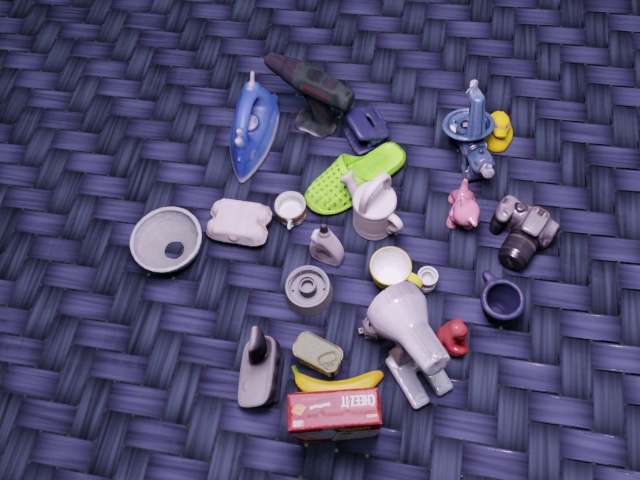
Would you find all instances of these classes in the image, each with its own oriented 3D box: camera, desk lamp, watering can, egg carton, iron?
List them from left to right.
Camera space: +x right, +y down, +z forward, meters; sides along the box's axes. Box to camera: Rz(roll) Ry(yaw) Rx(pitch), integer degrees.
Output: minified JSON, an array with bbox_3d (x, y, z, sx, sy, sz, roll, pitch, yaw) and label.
[{"bbox_3d":[-0.190,-0.040,1.351,0.150,0.069,0.107,8,66,8],"label":"egg carton"},{"bbox_3d":[-0.179,-0.285,1.424,0.118,0.141,0.258,6,66,7],"label":"iron"},{"bbox_3d":[0.115,-0.086,1.282,0.172,0.194,0.101,21,68,13],"label":"watering can"},{"bbox_3d":[0.186,0.206,1.131,0.118,0.214,0.203,-28,66,-8],"label":"desk lamp"},{"bbox_3d":[0.442,-0.014,1.277,0.143,0.101,0.137,32,71,17],"label":"camera"}]

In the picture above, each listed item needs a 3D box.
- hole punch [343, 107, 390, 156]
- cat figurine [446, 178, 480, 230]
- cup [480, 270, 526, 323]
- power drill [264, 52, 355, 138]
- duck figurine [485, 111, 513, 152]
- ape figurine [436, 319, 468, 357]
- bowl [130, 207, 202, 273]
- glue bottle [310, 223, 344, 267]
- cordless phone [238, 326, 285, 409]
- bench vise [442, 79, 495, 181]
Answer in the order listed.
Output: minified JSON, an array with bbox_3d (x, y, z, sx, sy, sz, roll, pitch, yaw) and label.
[{"bbox_3d":[0.116,-0.285,1.432,0.101,0.091,0.108,-24,66,-7],"label":"hole punch"},{"bbox_3d":[0.329,-0.078,1.306,0.067,0.118,0.128,4,66,6],"label":"cat figurine"},{"bbox_3d":[0.373,0.128,1.220,0.092,0.095,0.117,-25,66,-7],"label":"cup"},{"bbox_3d":[-0.024,-0.351,1.407,0.229,0.208,0.076,23,69,14],"label":"power drill"},{"bbox_3d":[0.441,-0.281,1.409,0.077,0.086,0.104,4,66,6],"label":"duck figurine"},{"bbox_3d":[0.283,0.197,1.195,0.076,0.092,0.078,20,68,13],"label":"ape figurine"},{"bbox_3d":[-0.349,0.010,1.337,0.167,0.075,0.167,-1,65,3],"label":"bowl"},{"bbox_3d":[0.012,0.005,1.259,0.078,0.173,0.037,17,67,12],"label":"glue bottle"},{"bbox_3d":[-0.130,0.254,1.147,0.094,0.185,0.147,0,65,4],"label":"cordless phone"},{"bbox_3d":[0.370,-0.254,1.328,0.121,0.220,0.207,-31,67,-10],"label":"bench vise"}]
